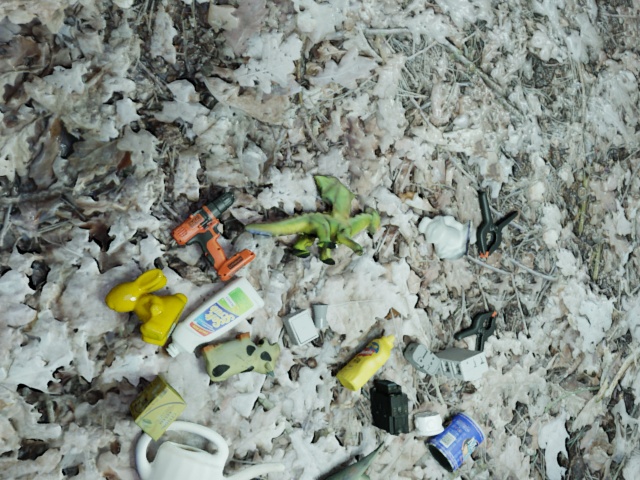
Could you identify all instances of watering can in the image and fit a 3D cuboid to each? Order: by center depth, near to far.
[{"bbox_3d":[-0.273,0.561,1.194,0.347,0.103,0.227,21,74,-3],"label":"watering can"}]

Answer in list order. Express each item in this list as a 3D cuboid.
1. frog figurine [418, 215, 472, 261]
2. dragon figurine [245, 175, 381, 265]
[{"bbox_3d":[0.382,-0.010,1.592,0.160,0.122,0.138,10,88,14],"label":"frog figurine"},{"bbox_3d":[0.004,-0.072,1.439,0.408,0.120,0.248,19,59,-22],"label":"dragon figurine"}]
